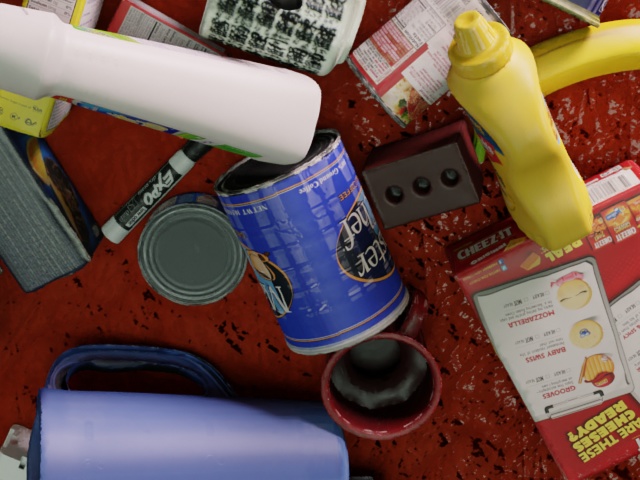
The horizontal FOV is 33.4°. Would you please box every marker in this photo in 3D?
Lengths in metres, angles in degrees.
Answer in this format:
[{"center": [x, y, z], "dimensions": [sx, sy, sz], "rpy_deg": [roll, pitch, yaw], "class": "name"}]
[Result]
[{"center": [-0.124, -0.044, 0.832], "dimensions": [0.020, 0.020, 0.121], "rpy_deg": [43, 104, -15], "class": "marker"}]

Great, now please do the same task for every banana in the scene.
[{"center": [0.192, -0.126, 0.798], "dimensions": [0.198, 0.037, 0.069], "rpy_deg": [-23, 138, 11], "class": "banana"}]

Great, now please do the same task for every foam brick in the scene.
[{"center": [0.079, -0.049, 0.806], "dimensions": [0.078, 0.051, 0.053], "rpy_deg": [-17, 110, 19], "class": "foam brick"}]

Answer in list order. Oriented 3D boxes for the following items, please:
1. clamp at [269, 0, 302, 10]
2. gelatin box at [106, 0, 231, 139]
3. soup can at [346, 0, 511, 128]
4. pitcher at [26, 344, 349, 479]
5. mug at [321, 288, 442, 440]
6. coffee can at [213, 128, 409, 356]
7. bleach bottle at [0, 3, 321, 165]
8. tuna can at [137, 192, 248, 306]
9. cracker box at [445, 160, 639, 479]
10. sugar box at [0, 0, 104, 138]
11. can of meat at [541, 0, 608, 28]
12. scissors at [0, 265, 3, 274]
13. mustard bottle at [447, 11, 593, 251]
[{"center": [-0.063, -0.264, 0.722], "dimensions": [0.210, 0.036, 0.164], "rpy_deg": [32, 67, 4], "class": "clamp"}, {"center": [-0.122, -0.128, 0.795], "dimensions": [0.089, 0.030, 0.073], "rpy_deg": [27, 106, -10], "class": "gelatin box"}, {"center": [0.078, -0.140, 0.772], "dimensions": [0.102, 0.068, 0.068], "rpy_deg": [-40, 106, 12], "class": "soup can"}, {"center": [-0.107, 0.172, 0.845], "dimensions": [0.242, 0.145, 0.149], "rpy_deg": [1, 104, -17], "class": "pitcher"}, {"center": [0.051, 0.089, 0.849], "dimensions": [0.093, 0.081, 0.117], "rpy_deg": [23, 108, -9], "class": "mug"}, {"center": [-0.005, 0.001, 0.805], "dimensions": [0.103, 0.103, 0.140], "rpy_deg": [-22, 109, 7], "class": "coffee can"}, {"center": [-0.128, -0.107, 0.700], "dimensions": [0.250, 0.103, 0.068], "rpy_deg": [11, 96, -31], "class": "bleach bottle"}, {"center": [-0.099, 0.006, 0.843], "dimensions": [0.086, 0.034, 0.086], "rpy_deg": [0, 110, 0], "class": "tuna can"}, {"center": [0.220, 0.066, 0.848], "dimensions": [0.164, 0.072, 0.213], "rpy_deg": [-27, 109, 10], "class": "cracker box"}, {"center": [-0.179, -0.166, 0.747], "dimensions": [0.048, 0.093, 0.176], "rpy_deg": [18, 108, -7], "class": "sugar box"}, {"center": [0.170, -0.211, 0.753], "dimensions": [0.102, 0.057, 0.084], "rpy_deg": [23, 106, -10], "class": "can of meat"}, {"center": [-0.320, -0.051, 0.808], "dimensions": [0.096, 0.016, 0.202], "rpy_deg": [-21, 97, 17], "class": "scissors"}, {"center": [0.132, -0.081, 0.730], "dimensions": [0.058, 0.096, 0.191], "rpy_deg": [-26, 135, 10], "class": "mustard bottle"}]
